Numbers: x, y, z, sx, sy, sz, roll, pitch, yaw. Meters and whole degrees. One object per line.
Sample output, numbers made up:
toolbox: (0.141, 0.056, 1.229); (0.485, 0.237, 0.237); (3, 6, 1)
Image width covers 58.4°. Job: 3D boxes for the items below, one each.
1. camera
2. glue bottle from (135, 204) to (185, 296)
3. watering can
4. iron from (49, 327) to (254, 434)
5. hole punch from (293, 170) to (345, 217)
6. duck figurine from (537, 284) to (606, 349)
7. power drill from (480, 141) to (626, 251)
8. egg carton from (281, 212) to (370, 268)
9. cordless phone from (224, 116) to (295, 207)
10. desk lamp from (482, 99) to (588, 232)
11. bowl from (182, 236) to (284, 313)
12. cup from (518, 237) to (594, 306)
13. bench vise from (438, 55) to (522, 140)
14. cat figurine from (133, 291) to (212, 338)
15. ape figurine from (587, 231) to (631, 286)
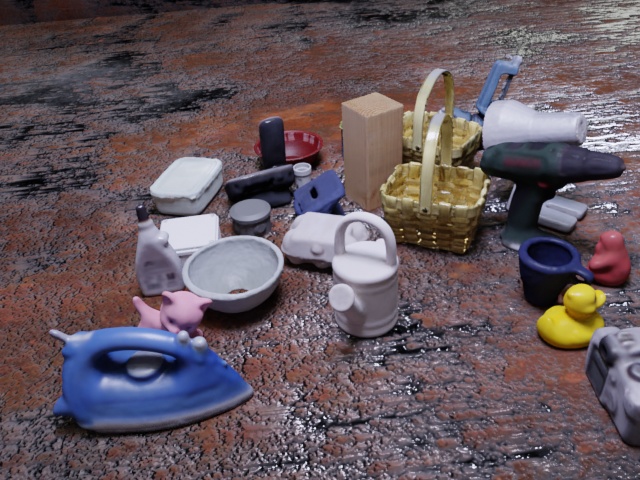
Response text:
camera: (0.430, 0.169, 0.726); (0.136, 0.101, 0.143); (-3, 35, 1)
glue bottle: (-0.277, 0.016, 0.953); (0.078, 0.173, 0.037); (-9, 36, -6)
watering can: (0.067, 0.049, 0.853); (0.101, 0.194, 0.173); (-1, 35, 5)
iron: (-0.225, 0.166, 0.764); (0.258, 0.142, 0.118); (-4, 35, 1)
hole punch: (-0.002, -0.077, 1.126); (0.101, 0.091, 0.108); (-11, 36, -9)
duck figurine: (0.371, 0.104, 0.837); (0.105, 0.086, 0.077); (-13, 36, -12)
power drill: (0.383, -0.075, 0.982); (0.228, 0.209, 0.076); (23, 44, 33)
egg carton: (0.009, 0.004, 1.030); (0.150, 0.069, 0.107); (7, 37, 16)
cordless phone: (-0.128, -0.160, 1.175); (0.148, 0.185, 0.094); (-19, 38, -19)
desk lamp: (0.409, -0.151, 1.082); (0.202, 0.214, 0.118); (23, 43, 33)
bowl: (-0.139, 0.068, 0.951); (0.167, 0.075, 0.167); (-3, 35, 2)
cup: (0.362, 0.061, 0.891); (0.092, 0.095, 0.117); (-29, 42, -31)
bench vise: (0.376, -0.299, 1.289); (0.207, 0.220, 0.121); (-10, 36, -9)
cat figurine: (-0.224, 0.114, 0.858); (0.127, 0.118, 0.067); (9, 37, 18)
ape figurine: (0.471, 0.024, 0.934); (0.078, 0.092, 0.076); (-20, 38, -20)
